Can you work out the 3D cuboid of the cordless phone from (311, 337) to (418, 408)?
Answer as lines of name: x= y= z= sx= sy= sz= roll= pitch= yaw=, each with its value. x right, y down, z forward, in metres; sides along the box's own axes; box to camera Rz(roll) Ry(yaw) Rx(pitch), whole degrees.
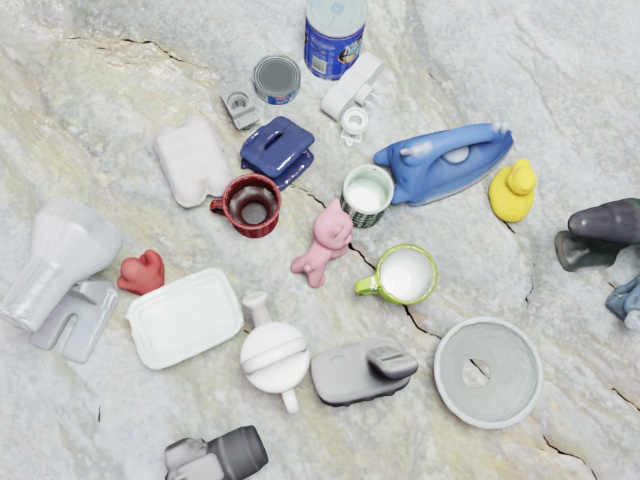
cordless phone: x=0.064 y=0.188 z=0.825 sx=0.147 sy=0.185 sz=0.094 roll=-16 pitch=76 yaw=-7

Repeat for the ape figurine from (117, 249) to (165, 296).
ape figurine: x=-0.282 y=0.051 z=0.890 sx=0.078 sy=0.092 sz=0.076 roll=-28 pitch=78 yaw=-9

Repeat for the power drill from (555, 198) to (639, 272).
power drill: x=0.454 y=-0.010 z=0.886 sx=0.229 sy=0.208 sz=0.075 roll=-8 pitch=76 yaw=-5

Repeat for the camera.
camera: x=-0.140 y=0.338 z=0.818 sx=0.137 sy=0.101 sz=0.143 roll=-24 pitch=78 yaw=-9

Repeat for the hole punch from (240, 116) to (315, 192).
hole punch: x=-0.074 y=-0.150 z=0.955 sx=0.101 sy=0.091 sz=0.109 roll=43 pitch=77 yaw=8

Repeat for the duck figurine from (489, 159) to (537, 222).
duck figurine: x=0.332 y=-0.087 z=0.963 sx=0.077 sy=0.086 sz=0.104 roll=10 pitch=75 yaw=0

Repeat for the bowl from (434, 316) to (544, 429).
bowl: x=0.251 y=0.205 z=0.887 sx=0.167 sy=0.075 sz=0.167 roll=1 pitch=75 yaw=-3

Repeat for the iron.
iron: x=0.227 y=-0.152 z=0.946 sx=0.258 sy=0.141 sz=0.118 roll=-20 pitch=77 yaw=-8

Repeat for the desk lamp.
desk lamp: x=-0.362 y=0.063 z=0.820 sx=0.118 sy=0.213 sz=0.203 roll=21 pitch=75 yaw=3

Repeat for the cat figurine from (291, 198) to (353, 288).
cat figurine: x=0.008 y=0.003 z=0.905 sx=0.067 sy=0.118 sz=0.128 roll=33 pitch=76 yaw=6

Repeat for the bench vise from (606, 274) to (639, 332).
bench vise: x=0.555 y=0.058 z=0.867 sx=0.121 sy=0.220 sz=0.207 roll=25 pitch=75 yaw=4

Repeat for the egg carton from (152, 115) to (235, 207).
egg carton: x=-0.208 y=-0.131 z=0.954 sx=0.107 sy=0.069 sz=0.150 roll=-24 pitch=78 yaw=-9

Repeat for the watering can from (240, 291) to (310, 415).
watering can: x=-0.068 y=0.162 z=0.820 sx=0.101 sy=0.194 sz=0.173 roll=-41 pitch=81 yaw=-12
